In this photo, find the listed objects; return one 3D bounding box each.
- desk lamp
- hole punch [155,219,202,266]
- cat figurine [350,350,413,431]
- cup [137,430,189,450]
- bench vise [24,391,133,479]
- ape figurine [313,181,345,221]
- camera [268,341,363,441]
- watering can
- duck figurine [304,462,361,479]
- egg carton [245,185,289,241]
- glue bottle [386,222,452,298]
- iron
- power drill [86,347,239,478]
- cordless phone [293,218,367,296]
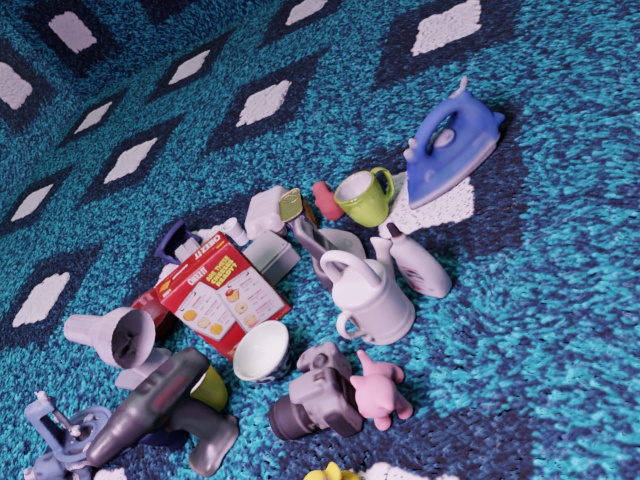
[{"bbox_3d":[-0.409,0.224,1.180,0.202,0.214,0.118,-8,46,36],"label":"desk lamp"},{"bbox_3d":[-0.387,0.005,1.508,0.100,0.091,0.109,5,54,45],"label":"hole punch"},{"bbox_3d":[0.082,0.216,0.837,0.067,0.118,0.127,-30,36,12],"label":"cat figurine"},{"bbox_3d":[-0.296,0.349,1.045,0.117,0.095,0.091,-34,36,7],"label":"cup"},{"bbox_3d":[-0.479,0.381,1.065,0.207,0.220,0.121,-47,36,-12],"label":"bench vise"},{"bbox_3d":[0.018,-0.093,1.257,0.077,0.092,0.076,-8,46,36],"label":"ape figurine"},{"bbox_3d":[-0.018,0.246,0.907,0.136,0.101,0.143,-29,37,14],"label":"camera"},{"bbox_3d":[0.072,0.074,0.937,0.100,0.195,0.173,-15,42,30],"label":"watering can"},{"bbox_3d":[0.004,0.353,0.783,0.105,0.086,0.077,-50,37,-15],"label":"duck figurine"},{"bbox_3d":[-0.118,-0.061,1.361,0.107,0.070,0.150,-20,39,24],"label":"egg carton"},{"bbox_3d":[0.150,0.029,0.935,0.077,0.174,0.037,8,56,46],"label":"glue bottle"},{"bbox_3d":[0.238,-0.193,1.129,0.258,0.142,0.118,-46,36,-10],"label":"iron"},{"bbox_3d":[-0.239,0.304,0.946,0.075,0.209,0.230,6,55,45],"label":"power drill"},{"bbox_3d":[0.010,0.004,1.076,0.094,0.186,0.147,-30,36,12],"label":"cordless phone"}]
